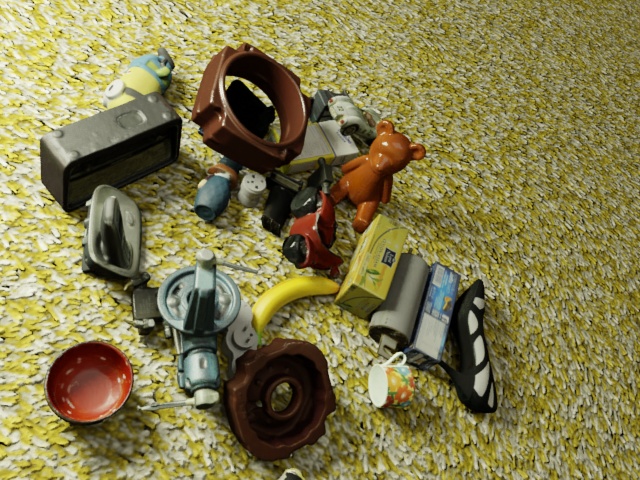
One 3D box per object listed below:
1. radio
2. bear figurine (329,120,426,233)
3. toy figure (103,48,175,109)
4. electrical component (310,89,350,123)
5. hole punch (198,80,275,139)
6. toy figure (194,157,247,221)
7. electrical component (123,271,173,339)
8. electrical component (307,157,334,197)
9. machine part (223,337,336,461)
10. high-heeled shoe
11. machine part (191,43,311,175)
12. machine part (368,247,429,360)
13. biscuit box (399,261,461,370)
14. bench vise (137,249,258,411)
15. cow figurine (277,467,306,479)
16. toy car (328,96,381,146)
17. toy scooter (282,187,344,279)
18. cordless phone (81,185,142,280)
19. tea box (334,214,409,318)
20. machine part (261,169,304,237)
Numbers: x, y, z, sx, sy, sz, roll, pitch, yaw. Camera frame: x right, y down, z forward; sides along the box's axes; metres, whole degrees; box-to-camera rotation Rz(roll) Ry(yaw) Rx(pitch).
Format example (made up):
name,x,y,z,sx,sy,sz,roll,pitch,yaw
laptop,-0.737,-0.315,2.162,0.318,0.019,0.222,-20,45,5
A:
name,x,y,z,sx,sy,sz,roll,pitch,yaw
radio,-0.342,-0.151,0.896,0.073,0.131,0.229,47,54,9
bear figurine,0.105,-0.123,1.039,0.120,0.196,0.132,38,55,-3
toy figure,-0.333,-0.288,1.013,0.089,0.082,0.180,30,52,-3
electrical component,0.003,-0.286,1.163,0.119,0.075,0.048,-10,66,-33
hole punch,-0.166,-0.232,1.061,0.115,0.092,0.142,41,49,-24
toy figure,-0.185,-0.105,0.985,0.058,0.064,0.154,0,48,20
electrical component,-0.266,0.102,0.837,0.078,0.045,0.102,3,61,-21
electrical component,-0.001,-0.117,1.064,0.021,0.063,0.094,16,53,-34
machine part,-0.060,0.236,0.810,0.179,0.056,0.179,2,85,-32
high-heeled shoe,0.308,0.196,1.017,0.145,0.086,0.249,38,59,-3
machine part,-0.119,-0.239,0.982,0.201,0.087,0.201,25,60,-30
machine part,0.147,0.110,0.996,0.079,0.079,0.243,29,55,-6
biscuit box,0.209,0.139,1.014,0.059,0.062,0.203,29,54,-6
bench vise,-0.171,0.111,0.760,0.129,0.240,0.224,9,49,-11
cow figurine,-0.028,0.414,0.751,0.098,0.068,0.167,-22,73,-38
toy car,0.085,-0.254,1.151,0.201,0.056,0.073,5,55,-57
toy scooter,-0.002,-0.003,0.988,0.135,0.075,0.184,43,40,-30
cordless phone,-0.315,-0.034,0.809,0.089,0.184,0.146,3,61,-17
tea box,0.096,0.048,0.996,0.068,0.098,0.169,28,56,-5
machine part,-0.078,-0.073,1.028,0.084,0.039,0.139,27,52,-18
